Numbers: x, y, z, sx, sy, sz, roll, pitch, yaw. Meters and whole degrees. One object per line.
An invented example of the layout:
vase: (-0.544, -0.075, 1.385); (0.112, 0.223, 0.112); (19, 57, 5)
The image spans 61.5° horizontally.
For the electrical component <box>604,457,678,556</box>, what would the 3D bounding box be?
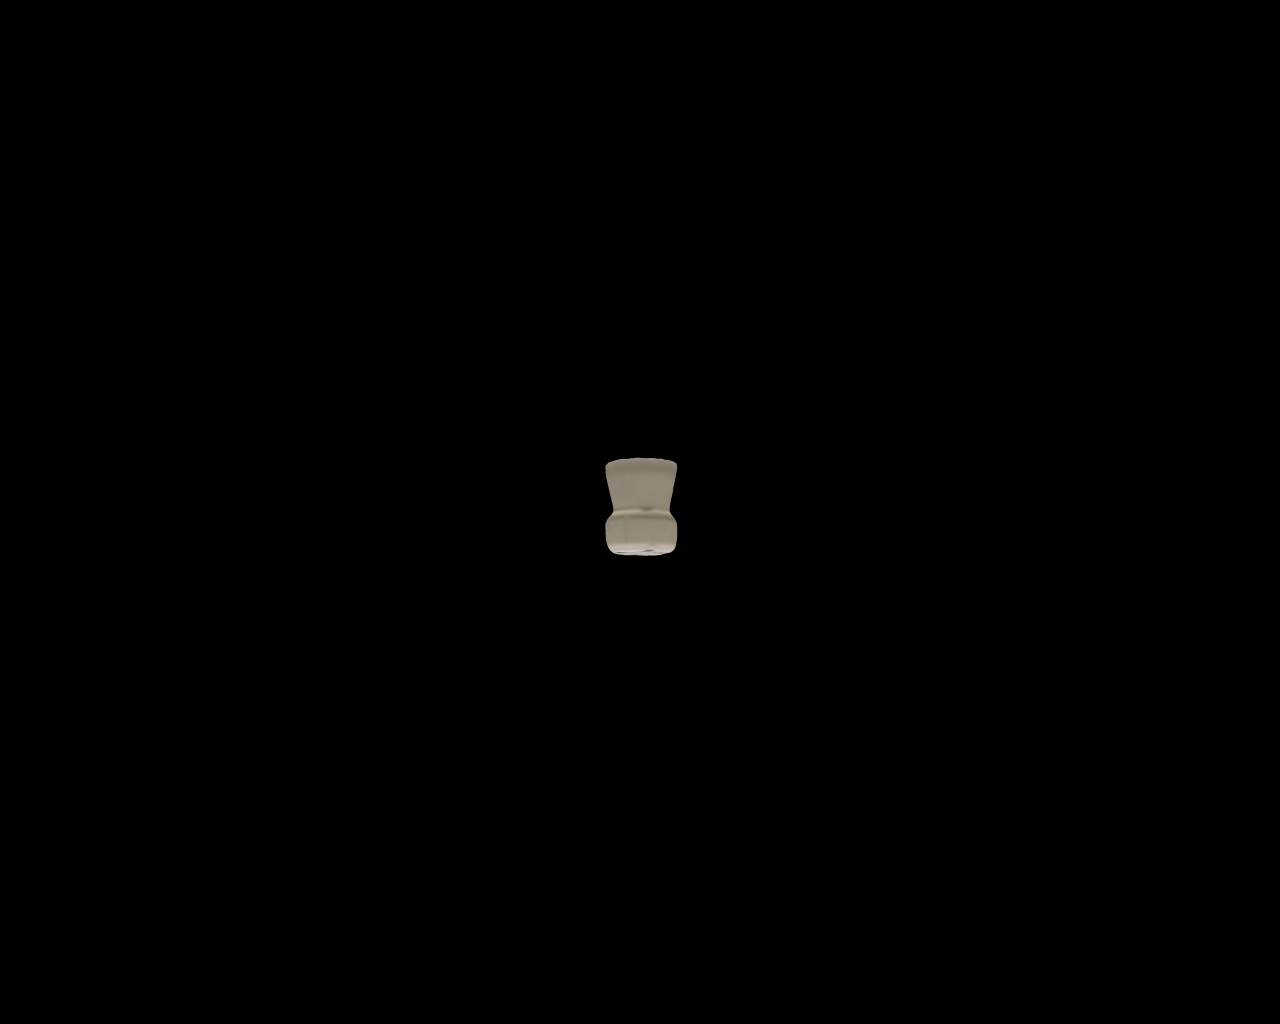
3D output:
electrical component: (0.001, -0.003, 0.650); (0.045, 0.055, 0.045); (0, -7, 0)
